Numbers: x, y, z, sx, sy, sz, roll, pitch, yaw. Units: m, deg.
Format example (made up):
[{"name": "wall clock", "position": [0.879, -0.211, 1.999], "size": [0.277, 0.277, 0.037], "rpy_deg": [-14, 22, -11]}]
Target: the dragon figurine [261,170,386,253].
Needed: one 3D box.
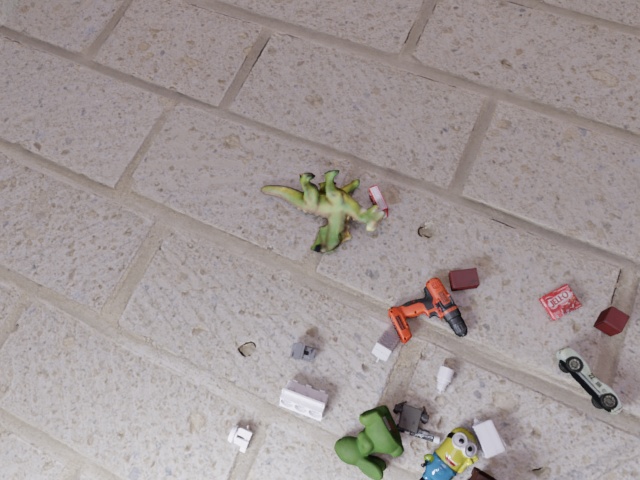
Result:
[{"name": "dragon figurine", "position": [0.005, -0.080, 1.594], "size": [0.409, 0.121, 0.246], "rpy_deg": [-7, 75, 21]}]
